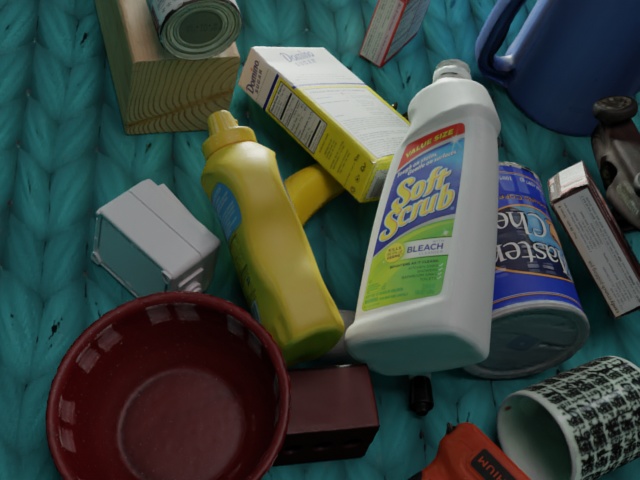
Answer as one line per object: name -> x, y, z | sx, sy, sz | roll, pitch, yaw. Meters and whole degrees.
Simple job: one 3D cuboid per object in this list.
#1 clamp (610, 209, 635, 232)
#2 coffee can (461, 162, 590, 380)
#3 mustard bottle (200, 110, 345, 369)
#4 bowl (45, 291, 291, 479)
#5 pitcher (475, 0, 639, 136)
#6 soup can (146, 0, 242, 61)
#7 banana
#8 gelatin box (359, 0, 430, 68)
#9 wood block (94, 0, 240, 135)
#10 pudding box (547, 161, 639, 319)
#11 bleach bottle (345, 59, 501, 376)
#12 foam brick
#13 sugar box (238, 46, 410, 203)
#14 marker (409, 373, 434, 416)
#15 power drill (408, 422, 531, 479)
clamp -> 0.324, -0.013, 0.965 | 0.171, 0.039, 0.120 | -36, 75, -27
coffee can -> 0.143, 0.024, 0.841 | 0.102, 0.103, 0.140 | 2, 52, -15
mustard bottle -> -0.043, -0.007, 0.767 | 0.058, 0.096, 0.192 | -18, 73, -13
bowl -> -0.097, 0.117, 0.713 | 0.162, 0.055, 0.162 | -2, 62, 3
pitcher -> 0.255, -0.216, 0.970 | 0.145, 0.243, 0.149 | 41, 60, 14
soup can -> -0.107, -0.202, 0.851 | 0.068, 0.069, 0.102 | -8, 57, -22
banana -> -0.021, -0.006, 0.864 | 0.069, 0.037, 0.197 | 34, 50, -17
gelatin box -> 0.076, -0.219, 1.020 | 0.030, 0.089, 0.073 | 34, 52, 11
wood block -> -0.143, -0.201, 0.943 | 0.090, 0.090, 0.206 | -6, 56, -20
pudding box -> 0.228, -0.002, 0.873 | 0.113, 0.039, 0.090 | 57, 16, -7
bleach bottle -> 0.084, -0.028, 0.803 | 0.068, 0.103, 0.250 | 40, 48, -43
foam brick -> -0.004, 0.124, 0.754 | 0.078, 0.053, 0.051 | -3, 54, -17
sugar box -> 0.017, -0.103, 0.914 | 0.093, 0.048, 0.176 | -9, 42, -43
marker -> 0.076, 0.082, 0.831 | 0.020, 0.020, 0.121 | 8, 51, -10
power drill -> 0.062, 0.213, 0.651 | 0.187, 0.057, 0.185 | -33, 51, -15
